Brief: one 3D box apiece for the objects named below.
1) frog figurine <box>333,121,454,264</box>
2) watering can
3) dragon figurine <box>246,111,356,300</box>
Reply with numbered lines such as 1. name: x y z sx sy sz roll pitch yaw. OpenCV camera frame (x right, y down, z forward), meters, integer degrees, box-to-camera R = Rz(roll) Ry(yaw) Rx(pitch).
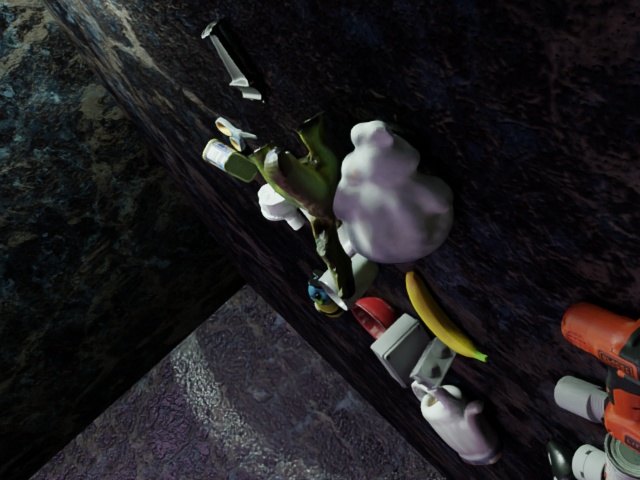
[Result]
1. frog figurine: 0.084 -0.053 0.589 0.137 0.126 0.155 6 -43 15
2. watering can: 0.316 0.400 1.131 0.105 0.224 0.345 -43 3 -13
3. dragon figurine: 0.002 -0.034 0.680 0.122 0.240 0.416 -24 15 10
